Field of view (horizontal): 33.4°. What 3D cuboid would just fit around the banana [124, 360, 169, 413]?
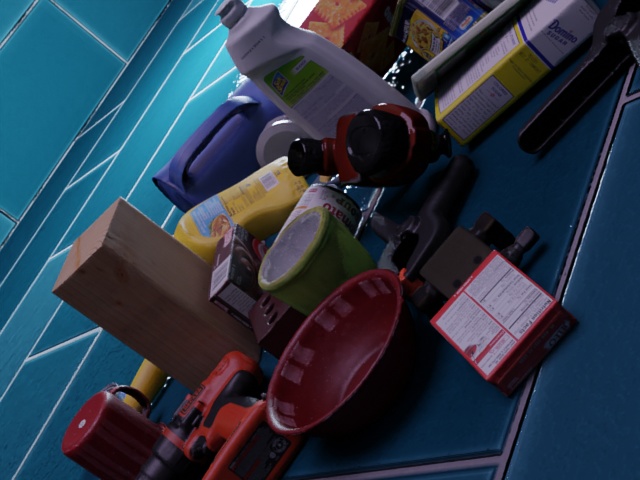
[{"bbox_3d":[-0.190,0.139,1.299,0.070,0.037,0.197,-56,9,48],"label":"banana"}]

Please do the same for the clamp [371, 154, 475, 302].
[{"bbox_3d":[0.094,-0.010,0.956,0.120,0.039,0.171,-45,21,23],"label":"clamp"}]

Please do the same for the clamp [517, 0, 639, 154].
[{"bbox_3d":[0.260,-0.164,0.872,0.210,0.036,0.165,-58,22,-18],"label":"clamp"}]

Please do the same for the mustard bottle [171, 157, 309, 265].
[{"bbox_3d":[-0.101,-0.020,1.211,0.191,0.058,0.096,-29,39,-4],"label":"mustard bottle"}]

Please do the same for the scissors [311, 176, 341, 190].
[{"bbox_3d":[-0.016,-0.060,1.291,0.096,0.016,0.202,-58,23,-13],"label":"scissors"}]

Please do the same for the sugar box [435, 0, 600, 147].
[{"bbox_3d":[0.188,-0.174,1.025,0.176,0.048,0.093,-39,19,23],"label":"sugar box"}]

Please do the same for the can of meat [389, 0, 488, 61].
[{"bbox_3d":[0.128,-0.232,1.146,0.057,0.084,0.102,-48,-9,-15],"label":"can of meat"}]

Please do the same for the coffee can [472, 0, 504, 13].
[{"bbox_3d":[0.170,-0.293,1.181,0.102,0.102,0.140,-55,21,-12],"label":"coffee can"}]

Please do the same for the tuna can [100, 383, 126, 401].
[{"bbox_3d":[-0.263,0.220,1.308,0.086,0.033,0.086,-42,22,21],"label":"tuna can"}]

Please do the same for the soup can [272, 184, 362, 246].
[{"bbox_3d":[-0.007,0.001,1.102,0.069,0.068,0.102,-15,40,57],"label":"soup can"}]

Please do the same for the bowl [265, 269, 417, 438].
[{"bbox_3d":[0.027,0.104,0.873,0.162,0.055,0.162,-42,22,21],"label":"bowl"}]

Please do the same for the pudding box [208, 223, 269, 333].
[{"bbox_3d":[-0.069,0.045,1.124,0.039,0.090,0.113,-43,23,26],"label":"pudding box"}]

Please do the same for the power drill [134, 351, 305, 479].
[{"bbox_3d":[-0.099,0.193,0.980,0.184,0.057,0.188,-54,21,-10],"label":"power drill"}]

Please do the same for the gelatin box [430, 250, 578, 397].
[{"bbox_3d":[0.129,0.058,0.759,0.073,0.030,0.089,-49,33,5],"label":"gelatin box"}]

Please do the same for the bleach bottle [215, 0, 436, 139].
[{"bbox_3d":[0.000,-0.167,1.109,0.103,0.250,0.068,-43,22,20],"label":"bleach bottle"}]

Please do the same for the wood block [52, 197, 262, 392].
[{"bbox_3d":[-0.163,0.065,1.119,0.090,0.206,0.090,-39,24,29],"label":"wood block"}]

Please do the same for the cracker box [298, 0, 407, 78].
[{"bbox_3d":[0.058,-0.264,1.304,0.213,0.072,0.164,-53,-19,-7],"label":"cracker box"}]

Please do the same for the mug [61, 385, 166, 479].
[{"bbox_3d":[-0.224,0.211,1.174,0.093,0.081,0.117,-31,28,42],"label":"mug"}]

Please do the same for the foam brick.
[{"bbox_3d":[-0.031,0.081,1.038,0.053,0.051,0.078,-48,21,6],"label":"foam brick"}]

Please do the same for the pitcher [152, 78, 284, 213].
[{"bbox_3d":[-0.104,-0.131,1.430,0.242,0.145,0.149,-52,20,-10],"label":"pitcher"}]
